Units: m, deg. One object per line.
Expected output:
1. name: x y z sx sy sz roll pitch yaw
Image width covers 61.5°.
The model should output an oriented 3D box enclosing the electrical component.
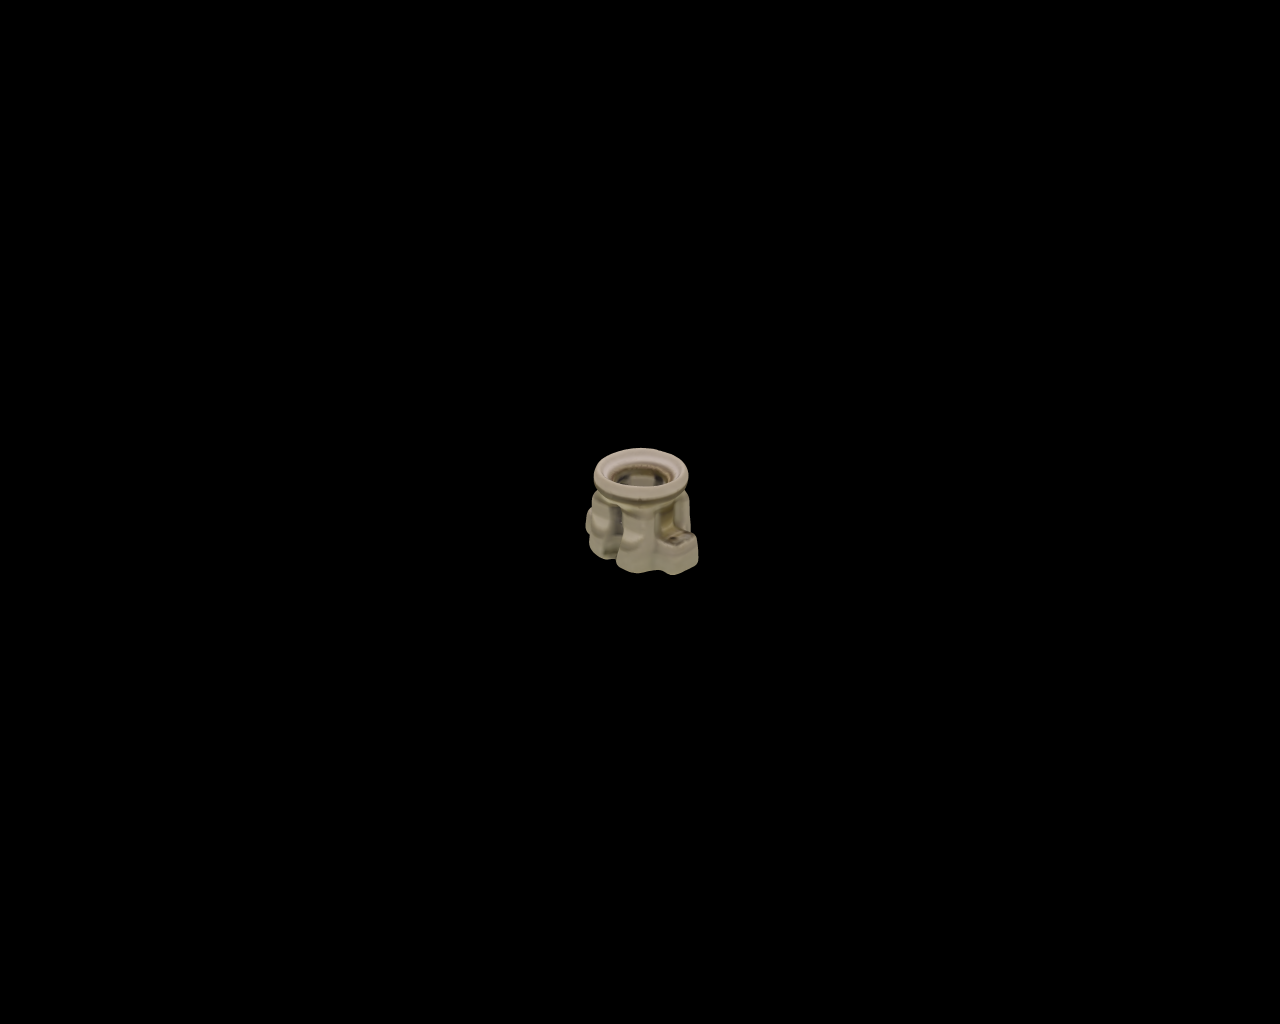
1. electrical component: 0.001 -0.003 0.650 0.078 0.056 0.058 25 37 38
